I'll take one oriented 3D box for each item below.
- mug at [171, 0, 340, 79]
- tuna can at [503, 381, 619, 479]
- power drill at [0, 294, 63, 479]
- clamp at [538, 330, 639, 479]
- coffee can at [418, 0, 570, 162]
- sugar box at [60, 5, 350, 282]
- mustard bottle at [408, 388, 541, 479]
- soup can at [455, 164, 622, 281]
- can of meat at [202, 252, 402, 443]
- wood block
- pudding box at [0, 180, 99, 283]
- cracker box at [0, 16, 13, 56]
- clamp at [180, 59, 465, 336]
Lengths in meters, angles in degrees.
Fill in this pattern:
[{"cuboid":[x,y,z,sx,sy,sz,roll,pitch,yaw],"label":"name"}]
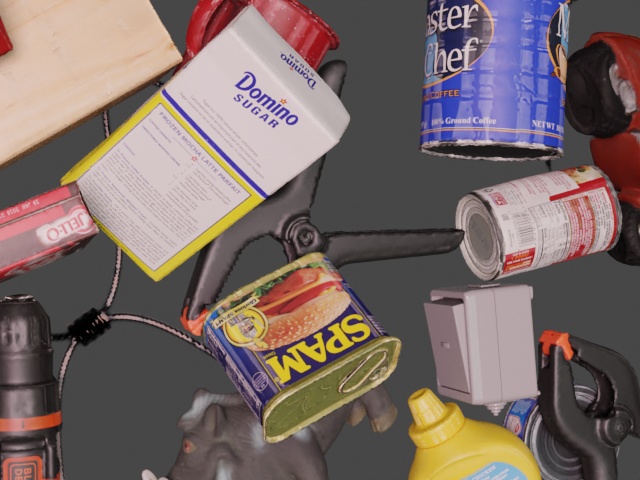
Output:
[{"cuboid":[-0.050,-0.121,0.697,0.093,0.117,0.081,27,86,25],"label":"mug"},{"cuboid":[0.184,0.150,0.812,0.086,0.034,0.086,0,90,-19],"label":"tuna can"},{"cuboid":[-0.253,0.128,0.654,0.187,0.057,0.184,-1,90,-18],"label":"power drill"},{"cuboid":[0.206,0.145,0.780,0.171,0.039,0.120,47,70,-10],"label":"clamp"},{"cuboid":[0.124,-0.131,0.757,0.102,0.103,0.140,3,89,-19],"label":"coffee can"},{"cuboid":[-0.074,-0.055,0.663,0.093,0.176,0.048,46,32,-14],"label":"sugar box"},{"cuboid":[0.118,0.191,0.772,0.096,0.058,0.191,-29,99,12],"label":"mustard bottle"},{"cuboid":[0.160,-0.013,0.787,0.102,0.069,0.068,-14,94,-18],"label":"soup can"},{"cuboid":[-0.014,0.066,0.681,0.102,0.057,0.084,-27,59,-20],"label":"can of meat"},{"cuboid":[-0.201,-0.092,0.655,0.206,0.091,0.090,-33,100,-16],"label":"wood block"},{"cuboid":[-0.186,0.002,0.647,0.090,0.114,0.039,-23,94,-17],"label":"pudding box"},{"cuboid":[-0.295,-0.154,0.581,0.164,0.072,0.214,-32,65,-16],"label":"cracker box"},{"cuboid":[-0.005,0.001,0.747,0.210,0.036,0.164,-47,104,-11],"label":"clamp"}]
